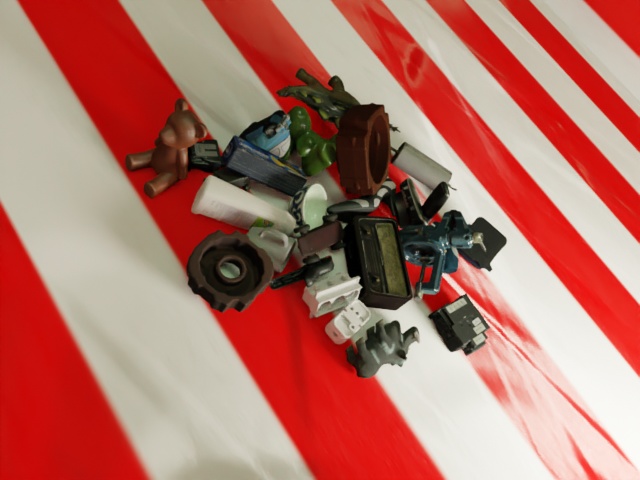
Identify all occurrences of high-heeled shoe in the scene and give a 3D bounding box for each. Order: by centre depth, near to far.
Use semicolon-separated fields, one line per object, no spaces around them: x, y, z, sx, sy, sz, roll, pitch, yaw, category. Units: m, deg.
0.108;-0.124;1.407;0.248;0.086;0.145;1;61;-36;high-heeled shoe

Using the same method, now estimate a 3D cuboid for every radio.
0.135;0.052;1.311;0.131;0.073;0.230;7;56;-24;radio

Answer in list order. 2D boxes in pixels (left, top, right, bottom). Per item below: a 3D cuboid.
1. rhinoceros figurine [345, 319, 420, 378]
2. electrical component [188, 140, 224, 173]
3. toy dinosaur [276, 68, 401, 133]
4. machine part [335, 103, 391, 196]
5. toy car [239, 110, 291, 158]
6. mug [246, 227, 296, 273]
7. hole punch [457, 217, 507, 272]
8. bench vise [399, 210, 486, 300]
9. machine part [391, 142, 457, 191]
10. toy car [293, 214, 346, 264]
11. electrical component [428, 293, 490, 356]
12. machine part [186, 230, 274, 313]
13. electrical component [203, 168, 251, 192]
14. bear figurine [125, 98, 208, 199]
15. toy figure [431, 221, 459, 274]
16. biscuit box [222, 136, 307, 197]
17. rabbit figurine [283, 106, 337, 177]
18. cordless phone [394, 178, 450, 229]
0.147;0.237;1.197;0.190;0.073;0.112;-24;71;-36;rhinoceros figurine
-0.262;-0.199;1.290;0.119;0.047;0.075;2;59;-25;electrical component
0.061;-0.367;1.503;0.471;0.105;0.199;-6;48;-48;toy dinosaur
0.111;-0.229;1.353;0.087;0.200;0.201;5;32;22;machine part
-0.129;-0.245;1.338;0.102;0.162;0.109;54;35;-26;toy car
-0.116;0.011;1.194;0.107;0.109;0.081;24;59;5;mug
0.437;0.013;1.498;0.142;0.092;0.116;44;79;2;hole punch
0.289;0.043;1.335;0.224;0.128;0.240;6;58;21;bench vise
0.296;-0.210;1.565;0.243;0.079;0.079;31;51;-6;machine part
-0.003;-0.004;1.253;0.202;0.053;0.089;-26;103;-57;toy car
0.350;0.214;1.327;0.115;0.058;0.134;-19;70;-33;electrical component
-0.189;0.065;1.119;0.179;0.056;0.179;12;56;-19;machine part
-0.215;-0.134;1.275;0.078;0.045;0.102;31;42;30;electrical component
-0.327;-0.199;1.159;0.132;0.196;0.120;-31;80;-37;bear figurine
0.336;0.015;1.450;0.058;0.064;0.154;-5;63;-2;toy figure
-0.132;-0.174;1.289;0.202;0.062;0.059;23;25;-30;biscuit box
-0.032;-0.258;1.378;0.121;0.159;0.170;-42;103;-42;rabbit figurine
0.273;-0.119;1.424;0.089;0.184;0.146;1;60;-22;cordless phone
